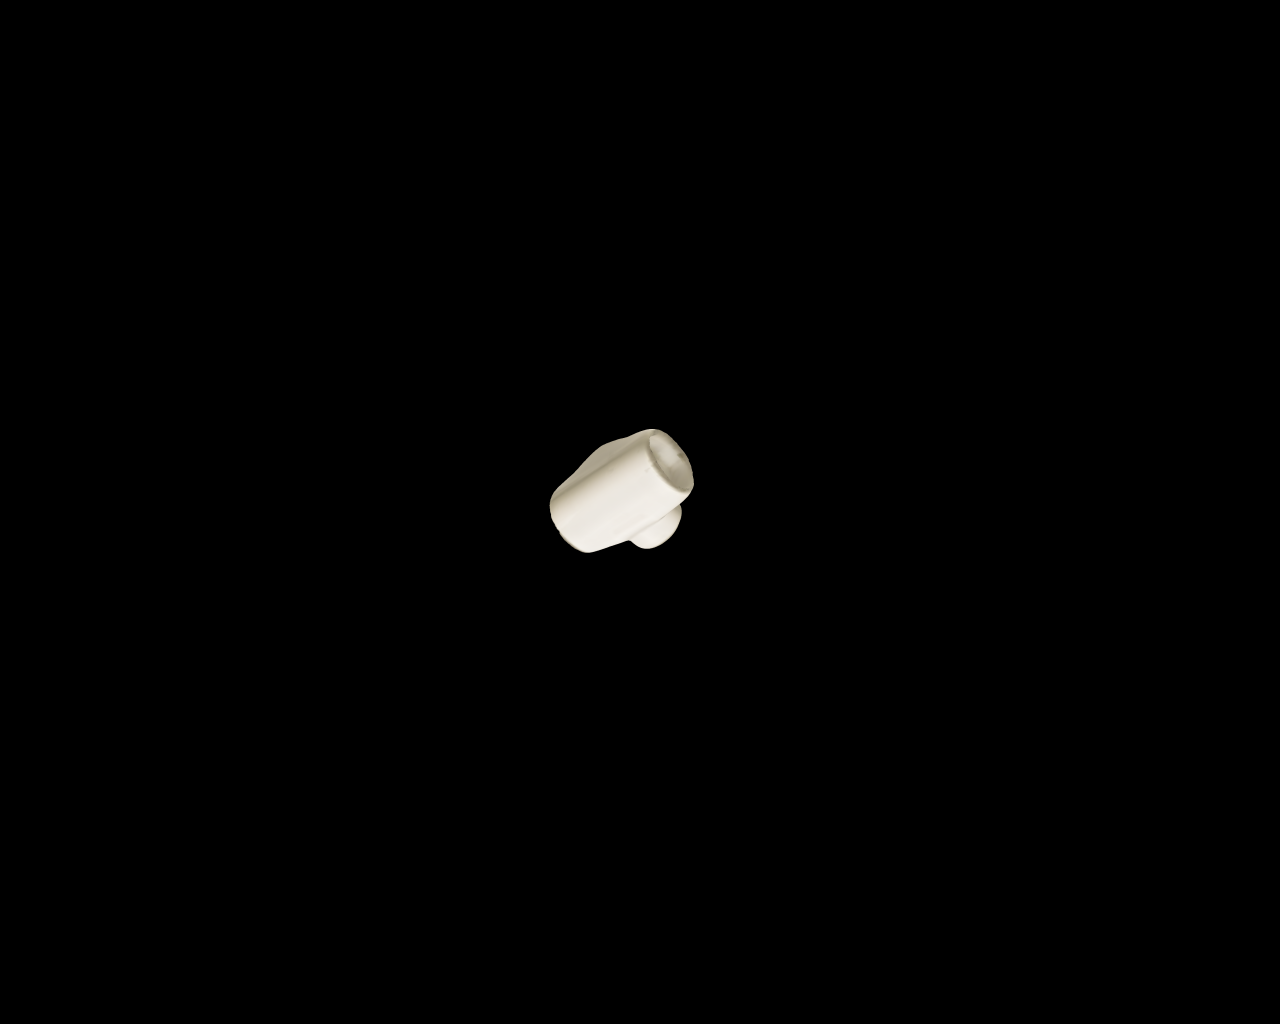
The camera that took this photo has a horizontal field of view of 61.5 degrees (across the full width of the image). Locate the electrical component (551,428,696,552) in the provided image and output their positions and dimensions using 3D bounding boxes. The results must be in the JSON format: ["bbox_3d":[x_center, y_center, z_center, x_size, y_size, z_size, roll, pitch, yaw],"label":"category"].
[{"bbox_3d":[0.001,-0.003,0.650,0.077,0.043,0.079,-32,-54,27],"label":"electrical component"}]
